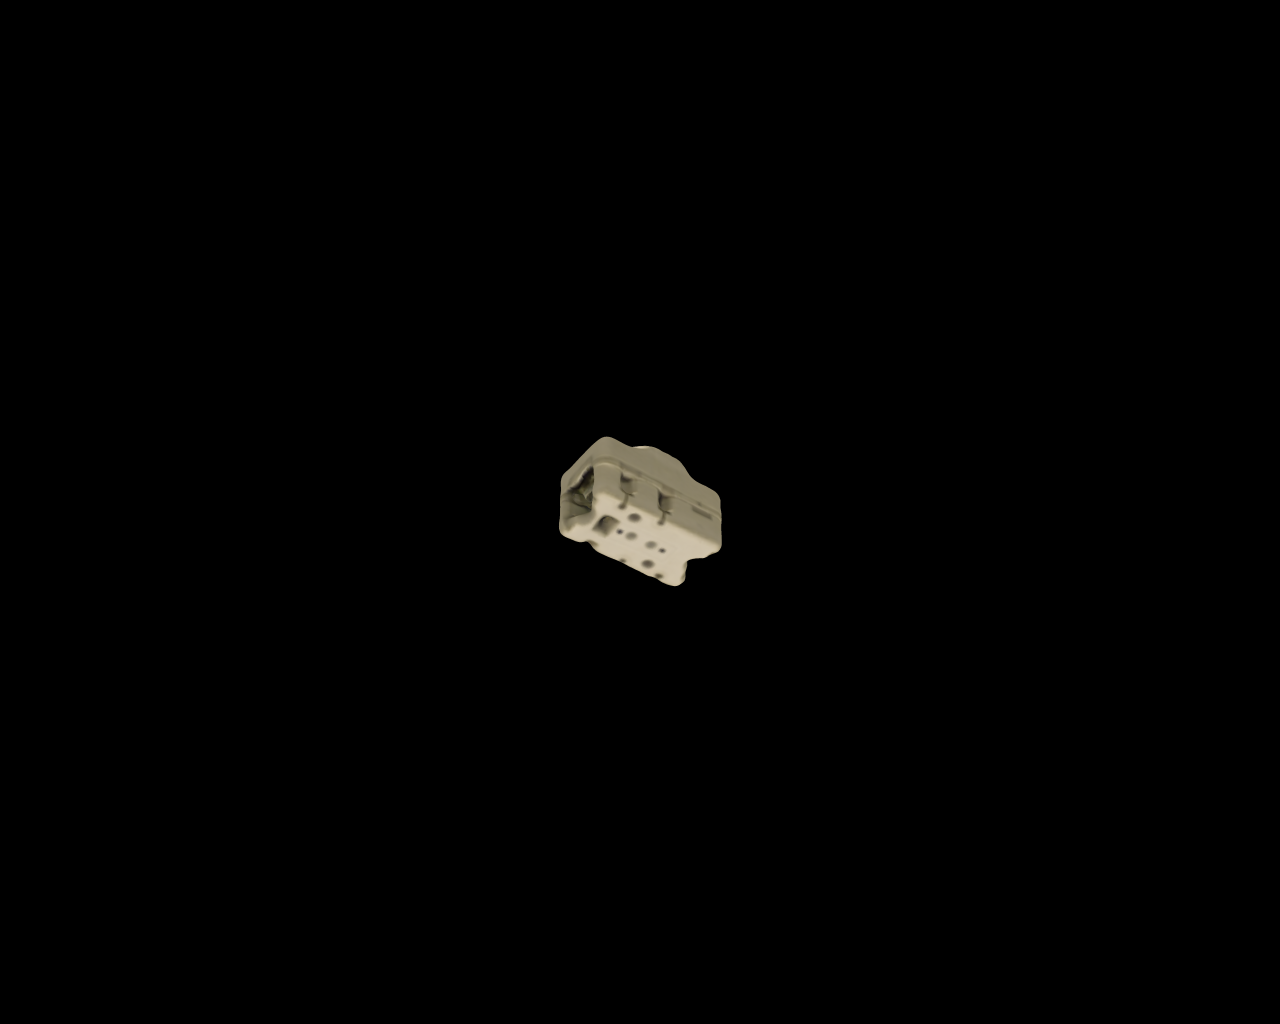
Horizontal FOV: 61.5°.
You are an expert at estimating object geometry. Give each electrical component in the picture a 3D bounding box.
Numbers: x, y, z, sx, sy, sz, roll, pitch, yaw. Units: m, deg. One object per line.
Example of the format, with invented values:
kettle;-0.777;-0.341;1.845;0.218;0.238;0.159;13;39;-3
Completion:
electrical component;0.001;-0.003;0.650;0.089;0.056;0.050;26;-49;-25
